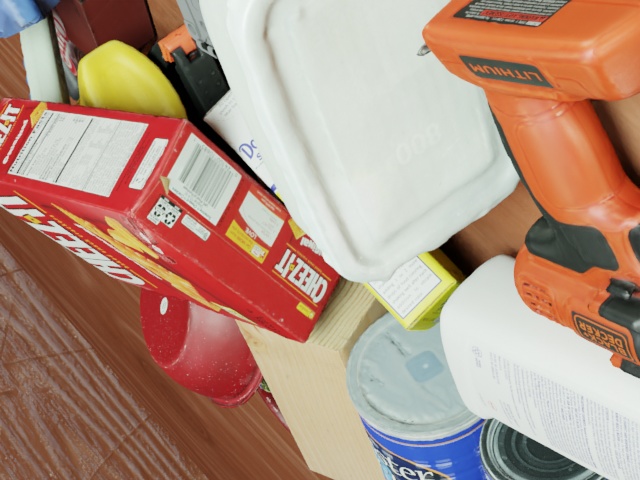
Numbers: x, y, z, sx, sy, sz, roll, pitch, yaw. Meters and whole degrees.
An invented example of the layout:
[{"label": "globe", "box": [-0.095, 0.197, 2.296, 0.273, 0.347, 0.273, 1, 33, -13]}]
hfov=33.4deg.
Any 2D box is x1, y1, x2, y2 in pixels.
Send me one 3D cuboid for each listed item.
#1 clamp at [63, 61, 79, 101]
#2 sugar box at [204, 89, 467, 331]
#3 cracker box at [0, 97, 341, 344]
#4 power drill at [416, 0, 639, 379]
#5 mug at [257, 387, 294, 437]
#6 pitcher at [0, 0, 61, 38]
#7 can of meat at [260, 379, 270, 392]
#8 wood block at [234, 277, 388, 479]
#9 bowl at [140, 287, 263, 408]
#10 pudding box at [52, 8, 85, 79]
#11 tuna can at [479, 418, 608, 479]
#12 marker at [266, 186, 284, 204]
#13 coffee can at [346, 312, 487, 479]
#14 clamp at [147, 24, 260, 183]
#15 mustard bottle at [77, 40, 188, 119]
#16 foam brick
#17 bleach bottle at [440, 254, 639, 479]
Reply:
[{"label": "clamp", "box": [-0.263, -0.208, 0.990, 0.120, 0.039, 0.171, 38, 158, 34]}, {"label": "sugar box", "box": [0.014, -0.021, 0.646, 0.176, 0.048, 0.093, 48, -172, 13]}, {"label": "cracker box", "box": [-0.113, -0.015, 0.699, 0.214, 0.072, 0.164, 12, 159, 45]}, {"label": "power drill", "box": [0.125, -0.014, 0.417, 0.185, 0.057, 0.187, 24, 148, 54]}, {"label": "mug", "box": [0.006, 0.136, 0.956, 0.117, 0.081, 0.093, 29, 152, 49]}, {"label": "pitcher", "box": [-0.249, -0.254, 0.663, 0.149, 0.145, 0.243, 6, 147, 4]}, {"label": "can of meat", "box": [-0.039, 0.070, 0.907, 0.084, 0.102, 0.057, 34, 157, 36]}, {"label": "wood block", "box": [0.023, 0.099, 0.800, 0.091, 0.090, 0.206, 16, 145, 31]}, {"label": "bowl", "box": [-0.098, 0.053, 0.838, 0.162, 0.055, 0.162, 0, 90, 57]}, {"label": "pudding box", "box": [-0.201, -0.174, 0.910, 0.090, 0.039, 0.114, 55, 161, -10]}, {"label": "tuna can", "box": [0.136, 0.123, 0.616, 0.086, 0.086, 0.033, 31, 152, 46]}, {"label": "marker", "box": [-0.005, 0.001, 0.820, 0.121, 0.020, 0.020, 56, 161, -16]}, {"label": "coffee can", "box": [0.083, 0.123, 0.715, 0.103, 0.102, 0.140, 35, 157, 39]}, {"label": "clamp", "box": [-0.098, -0.095, 0.823, 0.165, 0.036, 0.210, 41, 161, 29]}, {"label": "mustard bottle", "box": [-0.148, -0.079, 0.821, 0.096, 0.058, 0.192, 52, 163, -1]}, {"label": "foam brick", "box": [-0.164, -0.177, 0.797, 0.053, 0.051, 0.078, 41, 160, 24]}, {"label": "bleach bottle", "box": [0.172, 0.094, 0.515, 0.251, 0.068, 0.102, 29, 153, 44]}]
